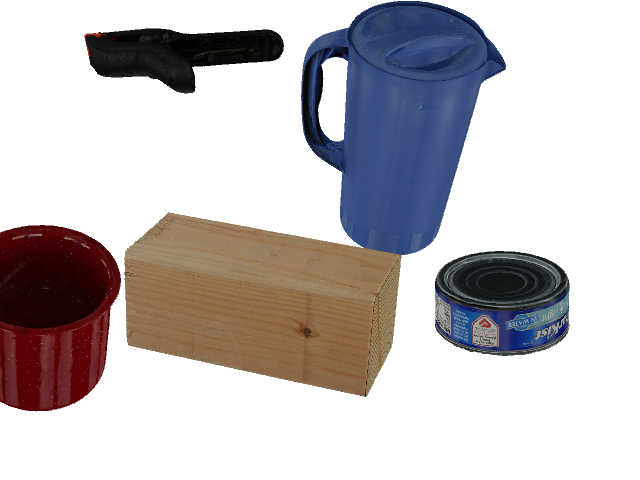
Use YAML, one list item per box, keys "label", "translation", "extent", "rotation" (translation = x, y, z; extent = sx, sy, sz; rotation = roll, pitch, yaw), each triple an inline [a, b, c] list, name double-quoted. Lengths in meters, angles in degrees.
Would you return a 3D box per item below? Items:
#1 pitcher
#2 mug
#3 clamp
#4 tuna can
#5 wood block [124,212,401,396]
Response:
- label: "pitcher"
  translation: [0.072, -0.105, 1.060]
  extent: [0.144, 0.243, 0.149]
  rotation: [-31, 55, -33]
- label: "mug"
  translation: [-0.181, 0.056, 0.652]
  extent: [0.093, 0.082, 0.117]
  rotation: [36, 46, 24]
- label: "clamp"
  translation: [-0.117, -0.152, 0.858]
  extent: [0.172, 0.039, 0.120]
  rotation: [19, 27, 41]
- label: "tuna can"
  translation: [0.116, 0.038, 0.682]
  extent: [0.086, 0.034, 0.086]
  rotation: [-3, 23, 1]
- label: "wood block"
  translation: [-0.047, 0.050, 0.875]
  extent: [0.206, 0.091, 0.090]
  rotation: [11, 27, 14]
